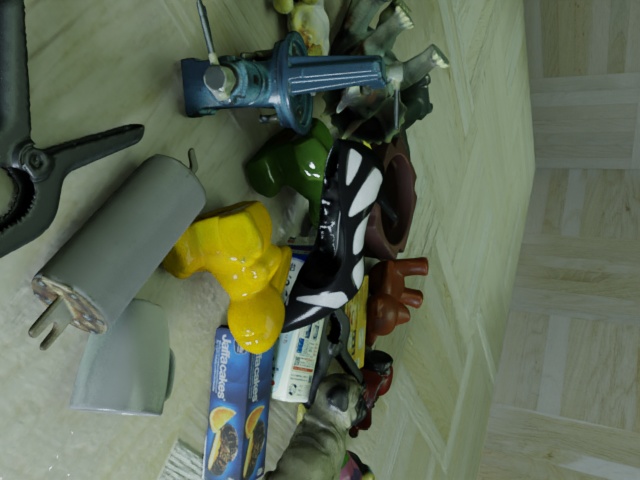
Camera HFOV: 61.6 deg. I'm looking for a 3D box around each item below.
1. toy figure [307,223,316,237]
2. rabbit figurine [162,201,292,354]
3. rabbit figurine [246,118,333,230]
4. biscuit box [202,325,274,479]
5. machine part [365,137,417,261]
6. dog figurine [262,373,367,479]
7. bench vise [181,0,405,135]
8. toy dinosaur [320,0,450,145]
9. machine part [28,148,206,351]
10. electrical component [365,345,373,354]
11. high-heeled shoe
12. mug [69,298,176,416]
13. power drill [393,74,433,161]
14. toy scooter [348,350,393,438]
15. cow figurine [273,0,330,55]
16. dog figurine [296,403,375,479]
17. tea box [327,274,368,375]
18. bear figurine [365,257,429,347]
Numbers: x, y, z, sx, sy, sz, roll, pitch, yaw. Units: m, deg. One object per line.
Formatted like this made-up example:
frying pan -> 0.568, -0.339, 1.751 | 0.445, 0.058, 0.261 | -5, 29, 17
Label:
toy figure -> 0.000, 0.029, 0.859 | 0.058, 0.064, 0.154 | 16, 83, -25
rabbit figurine -> -0.093, 0.046, 0.635 | 0.162, 0.122, 0.173 | -49, 120, -78
rabbit figurine -> -0.010, -0.079, 0.772 | 0.170, 0.121, 0.159 | 60, 20, -25
biscuit box -> -0.104, 0.209, 0.696 | 0.063, 0.059, 0.202 | 2, 92, -62
machine part -> 0.110, -0.078, 1.020 | 0.201, 0.087, 0.201 | 50, 51, -54
dog figurine -> -0.011, 0.281, 0.728 | 0.172, 0.121, 0.190 | 0, 104, -78
bench vise -> -0.027, -0.185, 0.613 | 0.223, 0.241, 0.128 | -2, 92, -77
toy dinosaur -> 0.071, -0.290, 0.852 | 0.131, 0.192, 0.405 | 37, 26, -31
machine part -> -0.181, 0.000, 0.505 | 0.243, 0.079, 0.079 | -62, 144, -38
electrical component -> 0.066, 0.193, 1.021 | 0.078, 0.045, 0.102 | 69, 12, 18
high-heeled shoe -> -0.001, -0.002, 0.671 | 0.249, 0.086, 0.145 | -48, 121, -2
mug -> -0.178, 0.115, 0.526 | 0.109, 0.081, 0.107 | 31, 58, -54
power drill -> 0.165, -0.272, 1.099 | 0.207, 0.086, 0.231 | -60, 144, -45
toy scooter -> 0.088, 0.304, 1.050 | 0.184, 0.075, 0.135 | -27, 124, -59
cow figurine -> -0.021, -0.333, 0.754 | 0.098, 0.068, 0.167 | -62, 150, -61
dog figurine -> 0.020, 0.369, 0.906 | 0.191, 0.109, 0.219 | -22, 111, -58
tea box -> 0.033, 0.144, 0.928 | 0.098, 0.068, 0.169 | -4, 97, -63
bear figurine -> 0.144, 0.116, 1.033 | 0.196, 0.132, 0.120 | -78, 173, -64
